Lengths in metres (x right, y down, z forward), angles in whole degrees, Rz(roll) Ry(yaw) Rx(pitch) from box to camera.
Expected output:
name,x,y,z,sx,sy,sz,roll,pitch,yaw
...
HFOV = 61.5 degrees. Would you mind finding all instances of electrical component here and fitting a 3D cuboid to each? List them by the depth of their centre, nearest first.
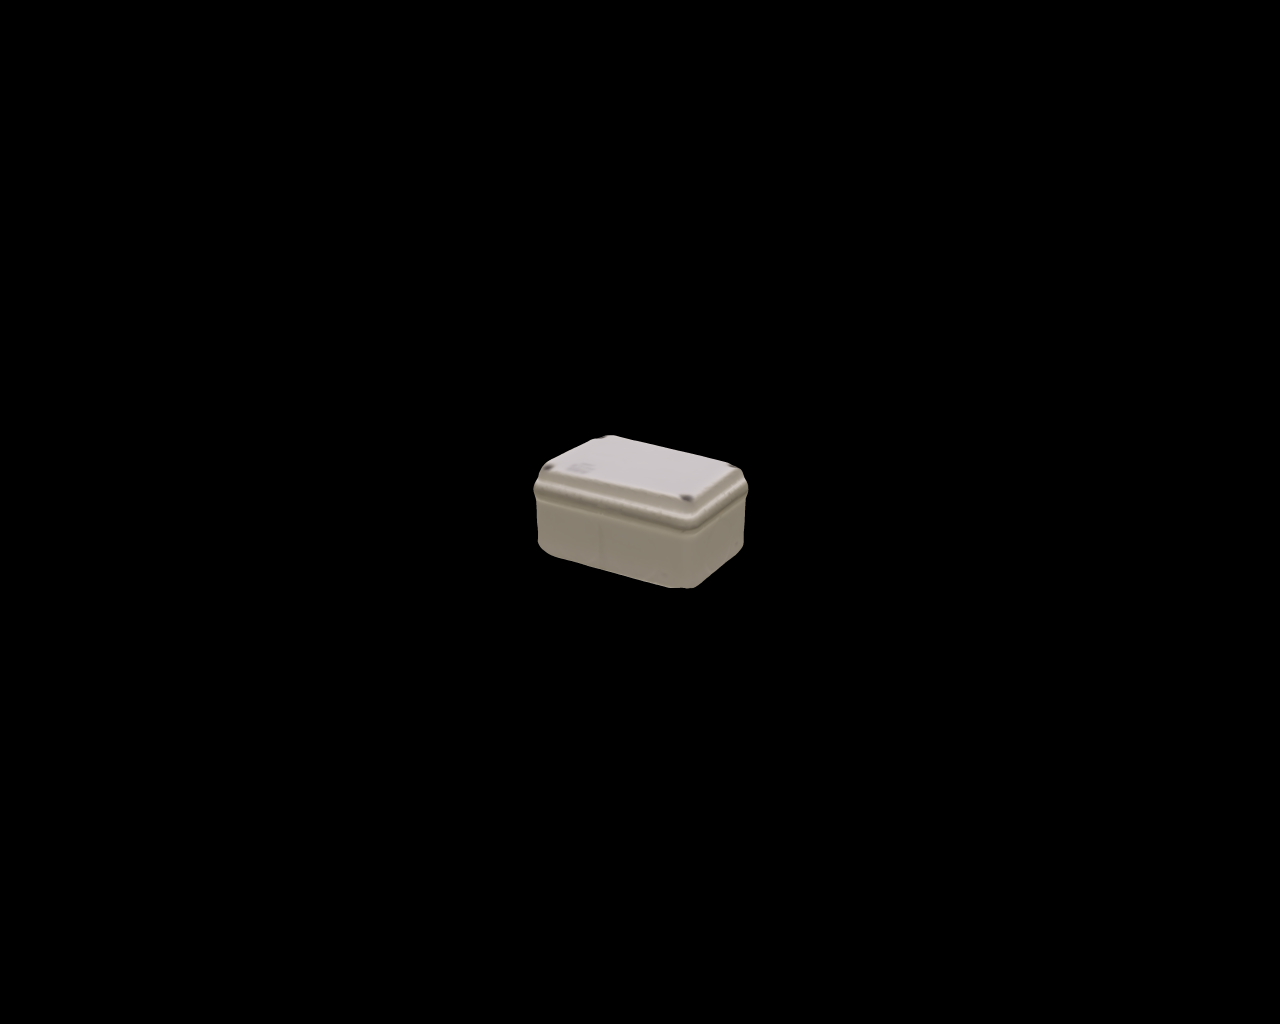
name,x,y,z,sx,sy,sz,roll,pitch,yaw
electrical component,0.001,-0.003,0.650,0.113,0.057,0.078,14,27,29
